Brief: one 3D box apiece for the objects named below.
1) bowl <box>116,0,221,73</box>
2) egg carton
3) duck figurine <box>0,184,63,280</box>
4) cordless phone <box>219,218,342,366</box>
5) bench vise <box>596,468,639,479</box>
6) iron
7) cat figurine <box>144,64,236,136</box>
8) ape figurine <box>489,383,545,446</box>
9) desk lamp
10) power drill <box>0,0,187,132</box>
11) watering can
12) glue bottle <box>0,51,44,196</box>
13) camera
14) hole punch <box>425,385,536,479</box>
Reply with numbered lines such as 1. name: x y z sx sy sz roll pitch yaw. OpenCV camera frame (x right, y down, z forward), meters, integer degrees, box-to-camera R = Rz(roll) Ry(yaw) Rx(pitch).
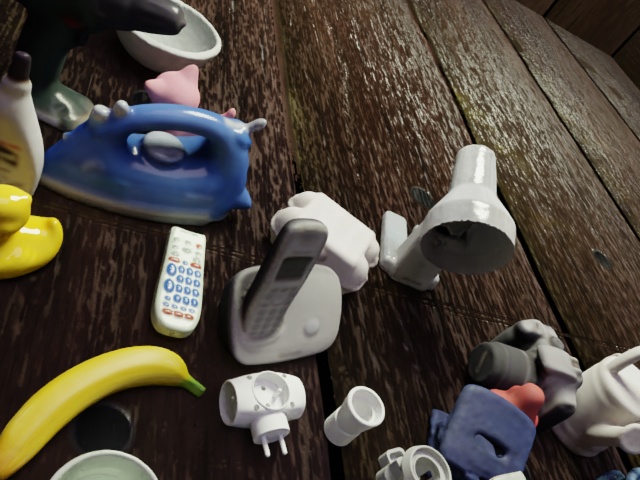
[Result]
1. bowl: -0.245 -0.310 0.890 0.168 0.074 0.167 21 41 -19
2. egg carton: 0.007 0.003 0.772 0.150 0.069 0.107 37 38 0
3. duck figurine: -0.296 -0.015 0.542 0.105 0.086 0.077 -5 54 -40
4. cordless phone: -0.018 0.049 0.611 0.148 0.185 0.094 -3 53 -40
5. bench vise: 0.443 0.339 0.648 0.122 0.219 0.207 -7 55 -41
6. iron: -0.191 -0.107 0.672 0.259 0.141 0.118 3 49 -35
7. cat figurine: -0.177 -0.176 0.772 0.128 0.117 0.067 18 42 -23
8. ape figurine: 0.249 0.214 0.726 0.078 0.092 0.076 42 38 6
9. desk lamp: 0.176 -0.021 0.811 0.118 0.213 0.203 25 40 -15
10. power drill: -0.292 -0.235 0.669 0.230 0.208 0.075 25 39 -15
11. watering can: 0.408 0.213 0.768 0.101 0.194 0.173 23 40 -17
12. glue bottle: -0.306 -0.113 0.562 0.078 0.173 0.037 14 43 -26
13. camera: 0.277 0.169 0.788 0.137 0.100 0.143 21 41 -19
14. hole punch: 0.185 0.238 0.654 0.109 0.091 0.101 33 38 -6
